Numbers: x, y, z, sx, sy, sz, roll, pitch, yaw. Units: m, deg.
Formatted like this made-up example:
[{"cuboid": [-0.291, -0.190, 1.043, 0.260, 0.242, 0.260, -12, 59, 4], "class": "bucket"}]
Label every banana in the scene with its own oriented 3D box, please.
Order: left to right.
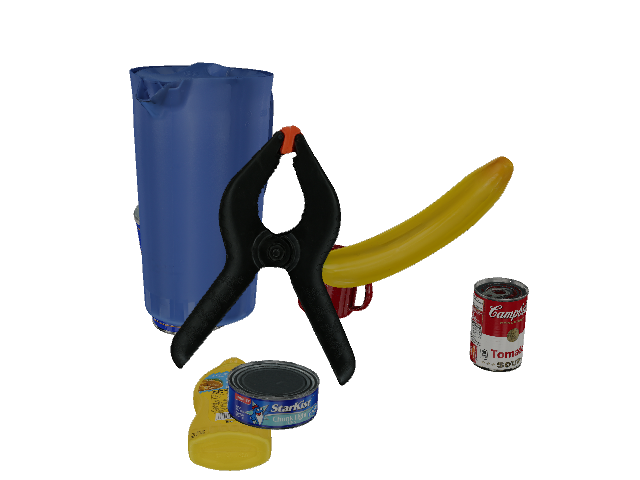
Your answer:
[{"cuboid": [0.075, -0.006, 0.883, 0.198, 0.037, 0.069, -27, -23, 9], "class": "banana"}]

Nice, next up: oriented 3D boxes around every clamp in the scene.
[{"cuboid": [-0.039, 0.012, 0.694, 0.120, 0.171, 0.039, -2, 2, -10], "class": "clamp"}]

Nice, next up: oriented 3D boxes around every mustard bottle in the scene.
[{"cuboid": [-0.108, 0.200, 1.301, 0.096, 0.058, 0.191, -2, 26, -2], "class": "mustard bottle"}]

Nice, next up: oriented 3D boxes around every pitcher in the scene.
[{"cuboid": [-0.108, -0.048, 1.025, 0.149, 0.243, 0.145, -2, 15, -14], "class": "pitcher"}]

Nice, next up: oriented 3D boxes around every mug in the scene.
[{"cuboid": [0.022, 0.063, 1.510, 0.117, 0.081, 0.093, 18, 25, 26], "class": "mug"}]

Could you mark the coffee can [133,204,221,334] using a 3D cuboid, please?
[{"cuboid": [-0.154, 0.024, 1.236, 0.103, 0.140, 0.103, -4, 26, 2], "class": "coffee can"}]

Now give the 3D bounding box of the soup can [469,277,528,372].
[{"cuboid": [0.225, 0.106, 1.350, 0.068, 0.102, 0.068, 1, 21, 0], "class": "soup can"}]

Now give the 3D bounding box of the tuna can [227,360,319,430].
[{"cuboid": [-0.044, 0.143, 0.990, 0.086, 0.034, 0.086, 3, 16, -1], "class": "tuna can"}]
